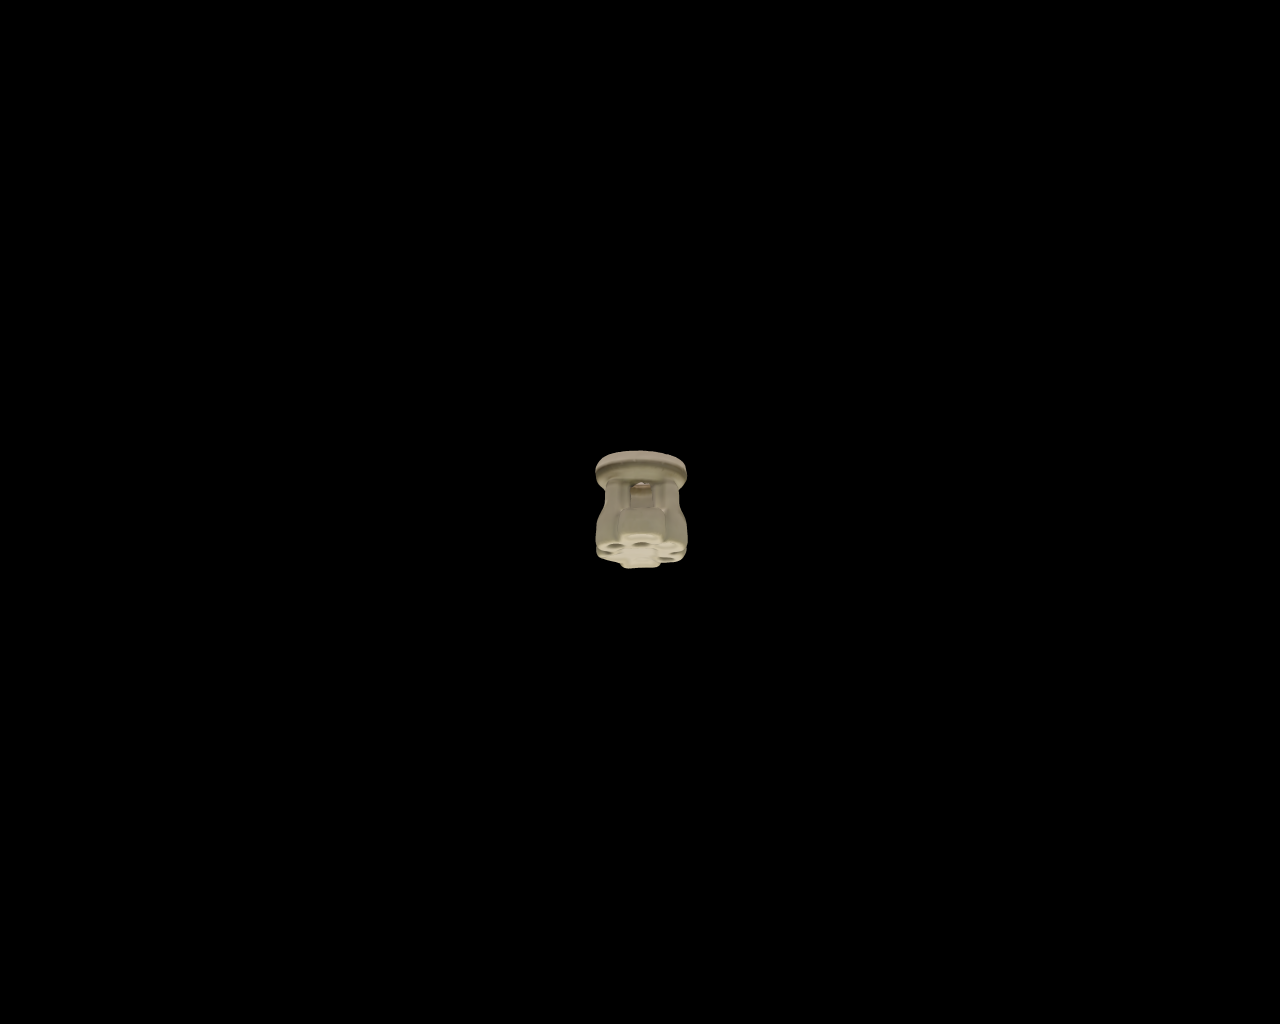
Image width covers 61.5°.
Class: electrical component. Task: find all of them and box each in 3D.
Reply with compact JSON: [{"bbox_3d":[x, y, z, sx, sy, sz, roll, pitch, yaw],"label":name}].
[{"bbox_3d":[0.001,-0.003,0.650,0.058,0.057,0.078,0,-17,0],"label":"electrical component"}]
